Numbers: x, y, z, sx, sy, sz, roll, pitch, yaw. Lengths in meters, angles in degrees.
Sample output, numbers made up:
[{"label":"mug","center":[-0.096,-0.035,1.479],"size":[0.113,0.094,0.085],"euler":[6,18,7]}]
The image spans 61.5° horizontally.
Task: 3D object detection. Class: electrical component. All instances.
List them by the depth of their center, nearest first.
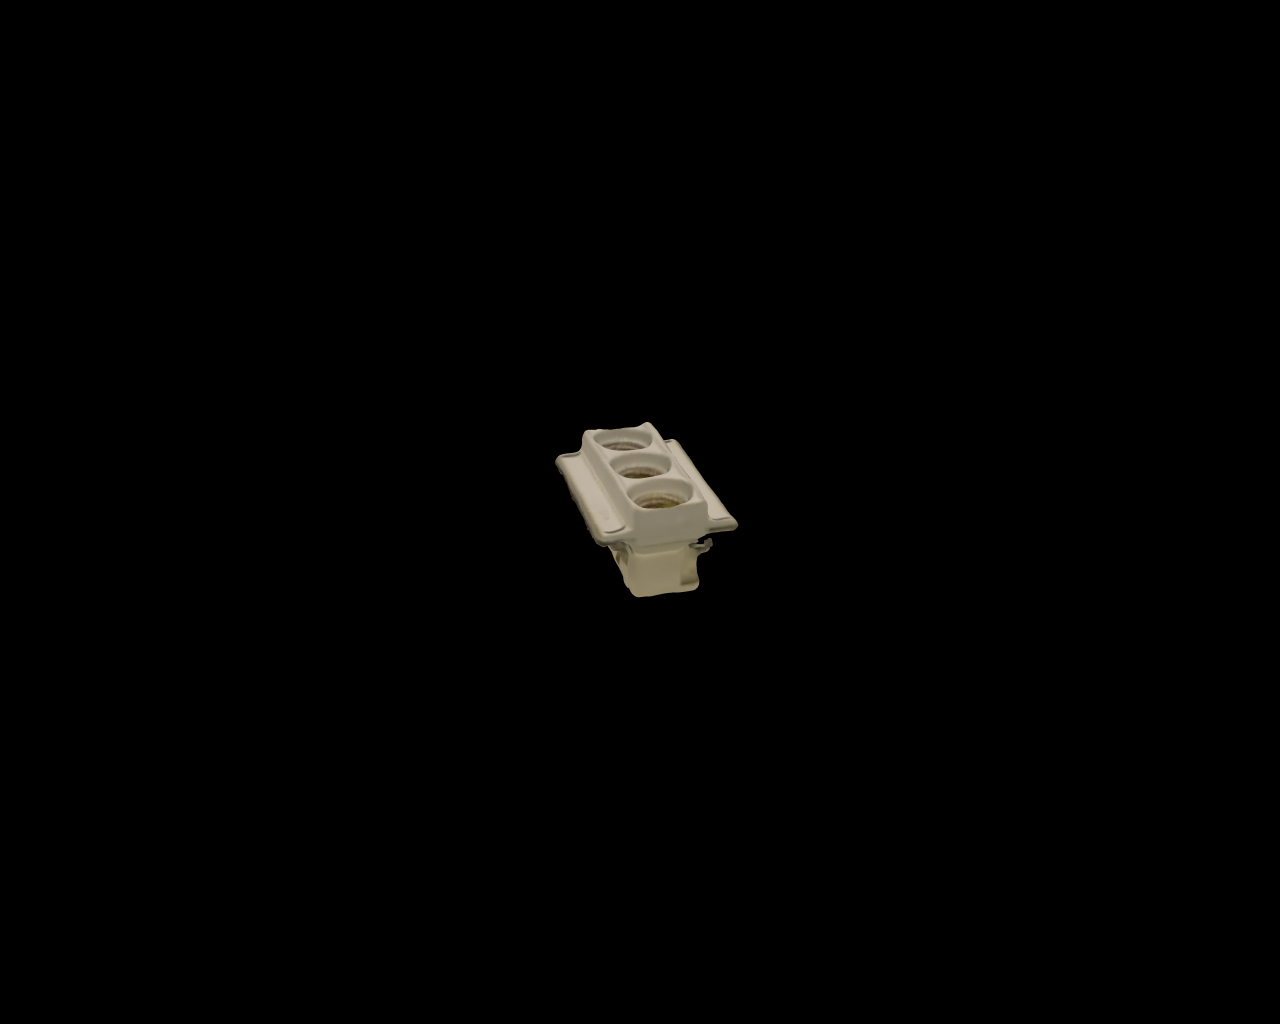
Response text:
[{"label":"electrical component","center":[0.001,-0.003,0.650],"size":[0.079,0.063,0.121],"euler":[-7,27,-14]}]
